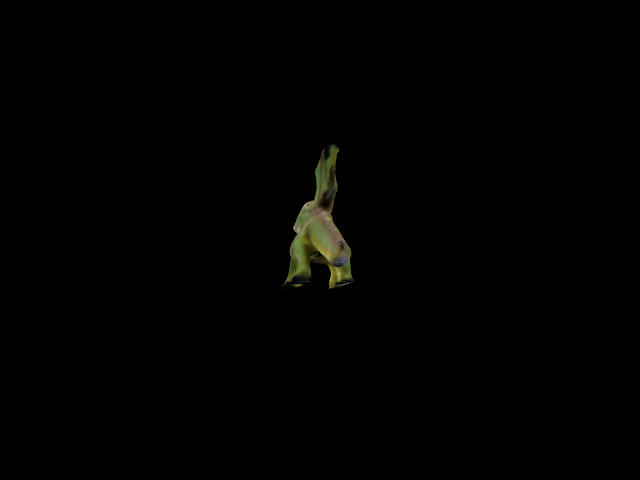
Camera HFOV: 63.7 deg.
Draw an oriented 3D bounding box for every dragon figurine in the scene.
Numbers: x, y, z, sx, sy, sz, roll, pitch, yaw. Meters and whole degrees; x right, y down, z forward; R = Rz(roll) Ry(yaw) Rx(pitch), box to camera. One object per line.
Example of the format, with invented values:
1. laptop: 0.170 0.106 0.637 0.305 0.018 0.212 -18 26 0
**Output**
1. dragon figurine: 0.003 -0.043 0.850 0.122 0.246 0.405 3 -14 -11
